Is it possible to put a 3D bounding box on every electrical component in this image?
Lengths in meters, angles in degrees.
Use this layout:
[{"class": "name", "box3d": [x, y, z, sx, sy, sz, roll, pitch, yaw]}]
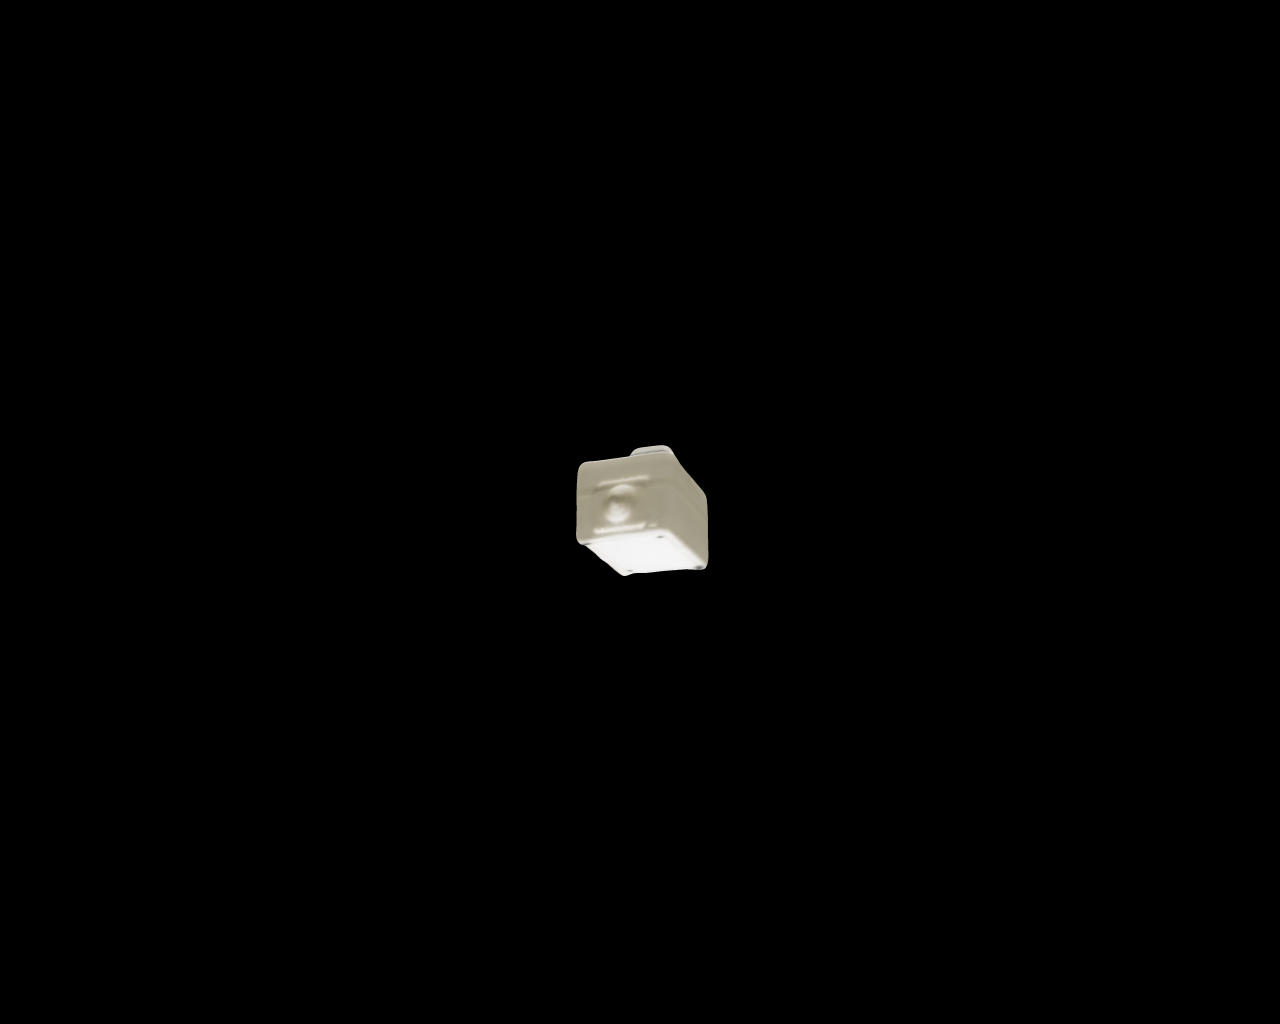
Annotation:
[{"class": "electrical component", "box3d": [0.001, -0.003, 0.650, 0.062, 0.061, 0.096, -7, -21, 18]}]
